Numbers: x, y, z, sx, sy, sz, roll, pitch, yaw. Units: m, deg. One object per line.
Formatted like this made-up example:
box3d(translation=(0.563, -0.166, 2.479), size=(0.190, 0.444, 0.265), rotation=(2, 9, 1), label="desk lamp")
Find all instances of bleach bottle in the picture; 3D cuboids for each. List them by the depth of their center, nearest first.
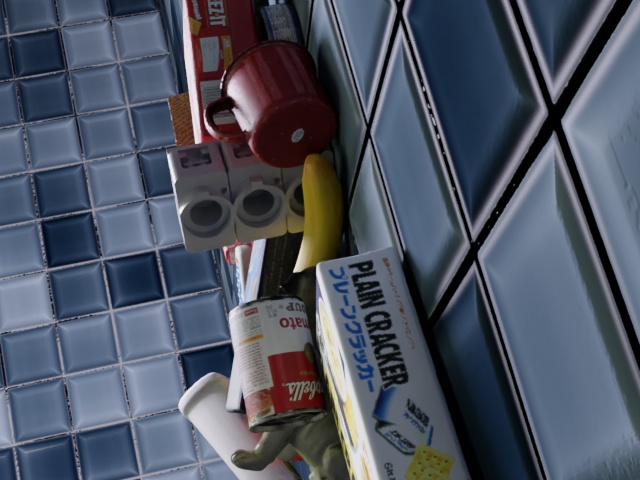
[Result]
box3d(translation=(-0.061, 0.266, 1.225), size=(0.251, 0.068, 0.102), rotation=(46, 179, 36), label="bleach bottle")

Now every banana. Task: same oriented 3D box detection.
box3d(translation=(-0.007, 0.003, 1.001), size=(0.037, 0.069, 0.198), rotation=(27, 121, 22), label="banana")

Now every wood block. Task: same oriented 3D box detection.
box3d(translation=(-0.123, -0.115, 1.384), size=(0.206, 0.090, 0.091), rotation=(67, -171, -71), label="wood block")

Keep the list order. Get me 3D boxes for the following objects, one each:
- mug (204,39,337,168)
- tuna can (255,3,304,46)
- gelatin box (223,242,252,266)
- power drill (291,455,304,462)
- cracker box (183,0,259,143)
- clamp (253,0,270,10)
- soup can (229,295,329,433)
box3d(translation=(-0.046, -0.116, 0.955), size=(0.093, 0.117, 0.081), rotation=(90, 161, -46), label="mug")
box3d(translation=(-0.040, -0.193, 1.068), size=(0.086, 0.033, 0.086), rotation=(169, 90, -81), label="tuna can")
box3d(translation=(-0.088, -0.004, 1.428), size=(0.073, 0.089, 0.030), rotation=(-114, 15, -56), label="gelatin box")
box3d(translation=(0.000, 0.188, 1.118), size=(0.188, 0.057, 0.184), rotation=(144, 123, -64), label="power drill")
box3d(translation=(-0.102, -0.160, 1.127), size=(0.214, 0.072, 0.164), rotation=(116, 147, -77), label="cracker box")
box3d(translation=(-0.061, -0.217, 1.165), size=(0.120, 0.039, 0.171), rotation=(84, 168, -64), label="clamp")
box3d(translation=(-0.036, 0.105, 0.902), size=(0.068, 0.068, 0.102), rotation=(103, 156, -69), label="soup can")
